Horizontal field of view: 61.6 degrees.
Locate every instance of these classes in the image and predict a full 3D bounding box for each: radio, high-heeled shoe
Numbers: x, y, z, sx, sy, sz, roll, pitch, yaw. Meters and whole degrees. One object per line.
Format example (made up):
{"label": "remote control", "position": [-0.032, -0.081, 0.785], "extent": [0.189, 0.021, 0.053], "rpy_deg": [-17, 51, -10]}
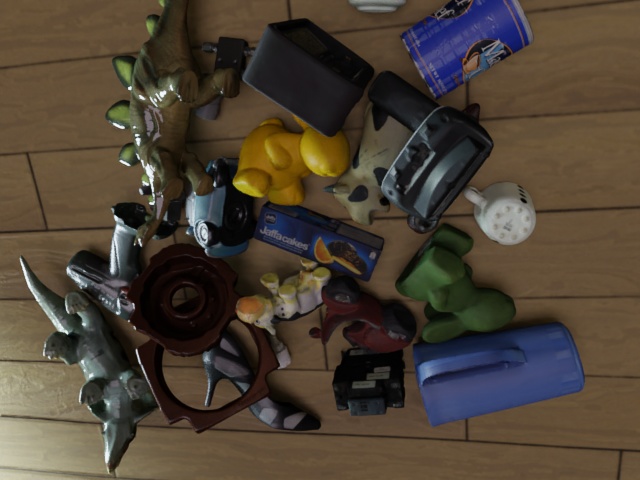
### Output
{"label": "radio", "position": [-0.004, -0.218, 0.699], "extent": [0.131, 0.230, 0.073], "rpy_deg": [33, 117, -5]}
{"label": "high-heeled shoe", "position": [-0.101, 0.259, 0.991], "extent": [0.249, 0.086, 0.145], "rpy_deg": [18, 81, -14]}

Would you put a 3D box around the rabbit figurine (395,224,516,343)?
{"label": "rabbit figurine", "position": [0.209, 0.089, 0.821], "extent": [0.170, 0.121, 0.159], "rpy_deg": [36, 119, 1]}

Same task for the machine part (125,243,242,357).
{"label": "machine part", "position": [-0.213, 0.096, 0.855], "extent": [0.179, 0.056, 0.179], "rpy_deg": [2, 72, -6]}

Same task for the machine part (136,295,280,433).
{"label": "machine part", "position": [-0.185, 0.199, 0.901], "extent": [0.201, 0.087, 0.201], "rpy_deg": [-26, 79, -15]}

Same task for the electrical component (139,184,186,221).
{"label": "electrical component", "position": [-0.260, -0.072, 0.882], "extent": [0.102, 0.045, 0.078], "rpy_deg": [27, 111, 45]}

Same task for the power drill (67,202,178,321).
{"label": "power drill", "position": [-0.319, 0.050, 0.948], "extent": [0.232, 0.086, 0.207], "rpy_deg": [28, 119, 1]}

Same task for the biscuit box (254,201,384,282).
{"label": "biscuit box", "position": [-0.002, -0.003, 0.865], "extent": [0.203, 0.059, 0.062], "rpy_deg": [21, 112, 4]}

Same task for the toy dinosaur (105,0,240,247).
{"label": "toy dinosaur", "position": [-0.223, -0.220, 0.778], "extent": [0.199, 0.105, 0.470], "rpy_deg": [21, 100, 33]}

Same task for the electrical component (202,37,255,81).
{"label": "electrical component", "position": [-0.134, -0.269, 0.808], "extent": [0.094, 0.021, 0.063], "rpy_deg": [11, 91, 7]}

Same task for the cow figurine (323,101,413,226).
{"label": "cow figurine", "position": [0.083, -0.114, 0.792], "extent": [0.127, 0.085, 0.194], "rpy_deg": [16, 106, 15]}

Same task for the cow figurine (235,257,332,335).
{"label": "cow figurine", "position": [-0.059, 0.100, 0.869], "extent": [0.068, 0.167, 0.098], "rpy_deg": [40, 145, 39]}

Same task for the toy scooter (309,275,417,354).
{"label": "toy scooter", "position": [0.060, 0.140, 0.886], "extent": [0.184, 0.075, 0.135], "rpy_deg": [32, 122, -19]}

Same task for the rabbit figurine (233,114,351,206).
{"label": "rabbit figurine", "position": [-0.022, -0.129, 0.784], "extent": [0.173, 0.121, 0.162], "rpy_deg": [1, 71, 44]}

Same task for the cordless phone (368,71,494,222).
{"label": "cordless phone", "position": [0.116, -0.126, 0.711], "extent": [0.184, 0.088, 0.146], "rpy_deg": [42, 114, 17]}

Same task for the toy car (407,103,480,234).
{"label": "toy car", "position": [0.177, -0.103, 0.776], "extent": [0.053, 0.089, 0.202], "rpy_deg": [23, 112, 8]}

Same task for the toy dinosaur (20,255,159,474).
{"label": "toy dinosaur", "position": [-0.417, 0.212, 0.993], "extent": [0.131, 0.192, 0.405], "rpy_deg": [-27, 84, -24]}

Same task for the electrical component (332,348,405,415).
{"label": "electrical component", "position": [0.083, 0.234, 0.893], "extent": [0.115, 0.134, 0.058], "rpy_deg": [-8, 110, 15]}

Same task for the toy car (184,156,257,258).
{"label": "toy car", "position": [-0.167, -0.056, 0.861], "extent": [0.103, 0.109, 0.161], "rpy_deg": [13, 105, 33]}
